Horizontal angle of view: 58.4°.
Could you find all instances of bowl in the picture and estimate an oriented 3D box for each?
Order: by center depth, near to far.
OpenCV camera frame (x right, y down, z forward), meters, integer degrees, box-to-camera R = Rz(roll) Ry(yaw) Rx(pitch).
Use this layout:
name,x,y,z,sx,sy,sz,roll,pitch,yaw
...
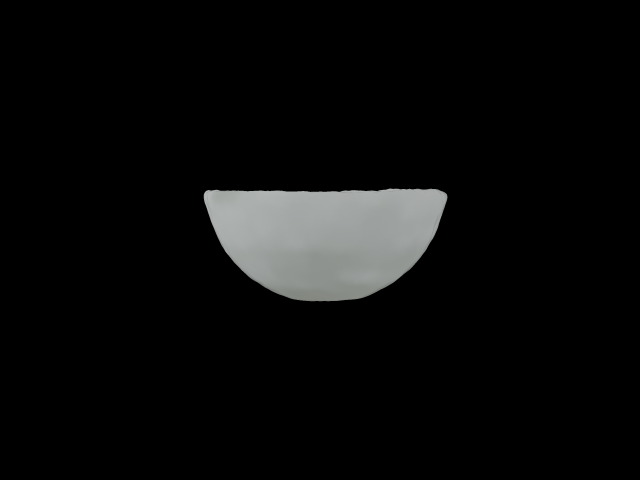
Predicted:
name,x,y,z,sx,sy,sz,roll,pitch,yaw
bowl,0.004,0.001,0.400,0.167,0.075,0.167,0,5,0
